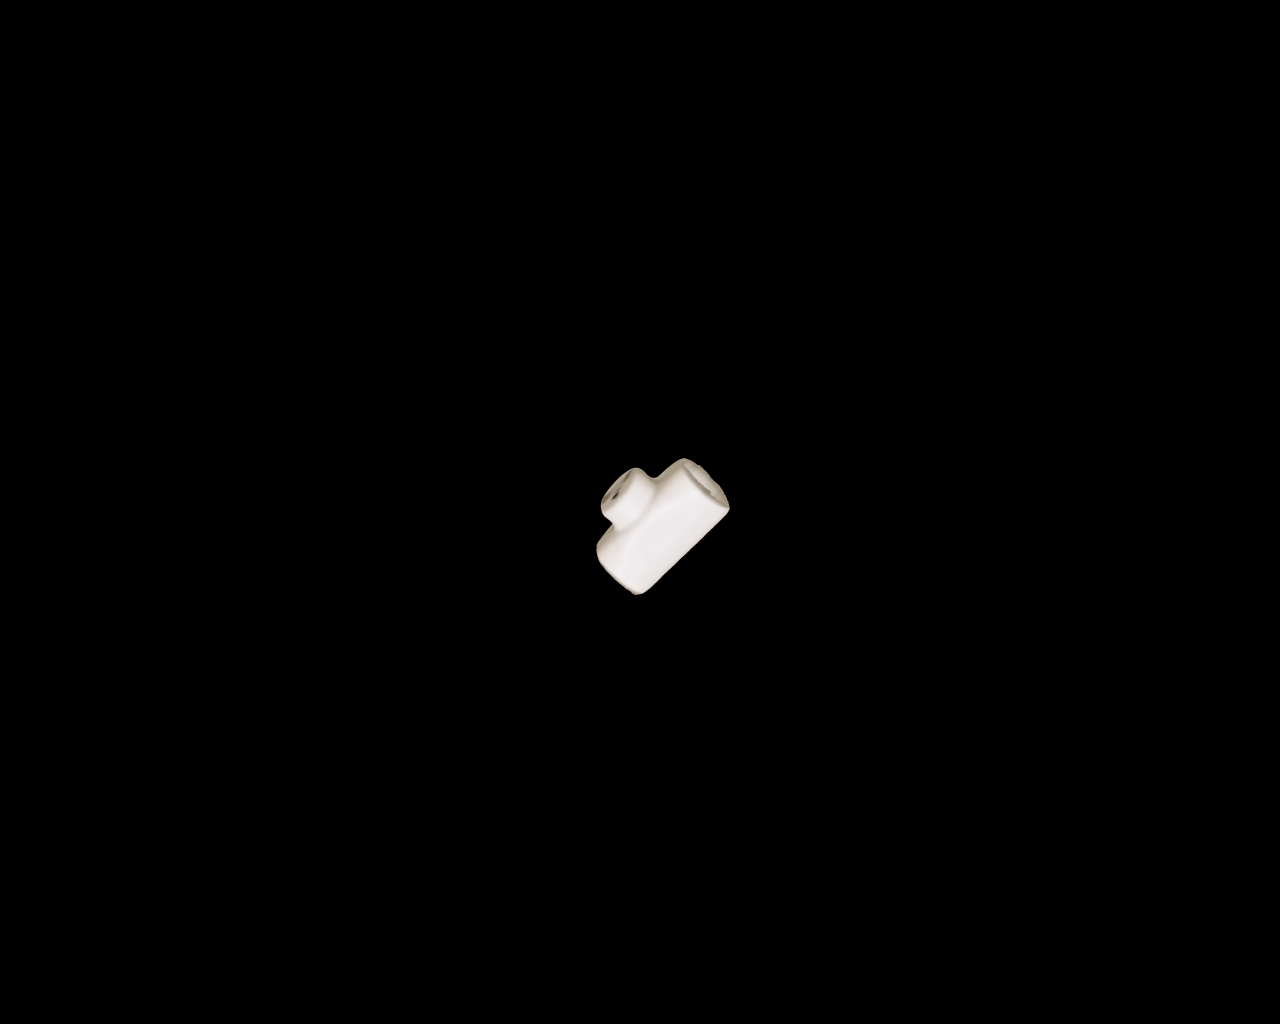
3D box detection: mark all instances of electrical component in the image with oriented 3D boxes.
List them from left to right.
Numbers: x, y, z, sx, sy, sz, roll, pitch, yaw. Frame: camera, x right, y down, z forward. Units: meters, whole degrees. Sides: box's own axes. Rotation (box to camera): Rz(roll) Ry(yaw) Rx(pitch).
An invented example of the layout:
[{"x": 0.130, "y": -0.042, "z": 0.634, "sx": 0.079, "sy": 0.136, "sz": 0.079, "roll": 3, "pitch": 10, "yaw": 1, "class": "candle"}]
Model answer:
[{"x": 0.001, "y": -0.003, "z": 0.650, "sx": 0.079, "sy": 0.077, "sz": 0.044, "roll": 41, "pitch": 16, "yaw": -14, "class": "electrical component"}]
